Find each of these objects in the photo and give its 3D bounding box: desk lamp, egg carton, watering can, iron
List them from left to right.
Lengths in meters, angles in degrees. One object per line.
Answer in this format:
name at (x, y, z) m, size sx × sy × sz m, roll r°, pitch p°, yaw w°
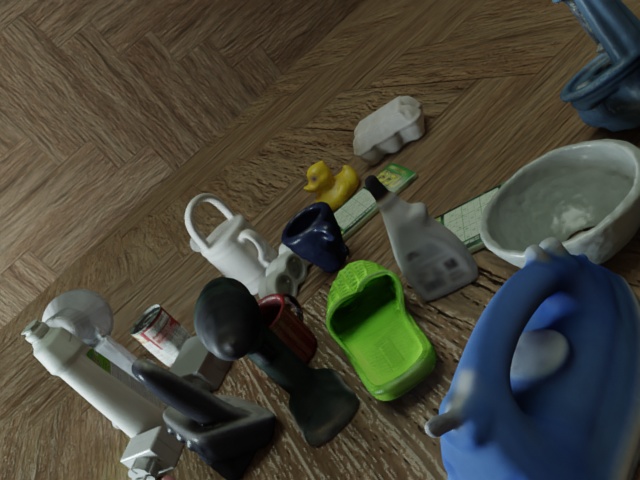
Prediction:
desk lamp at (-0.393, 0.192, 1.007) m, size 0.118 × 0.214 × 0.202 m, roll -45°, pitch 23°, yaw -9°
watering can at (-0.169, 0.004, 1.021) m, size 0.172 × 0.194 × 0.101 m, roll -27°, pitch 27°, yaw 30°
egg carton at (0.132, -0.213, 1.102) m, size 0.150 × 0.069 × 0.107 m, roll -30°, pitch 25°, yaw 23°
iron at (0.165, 0.083, 0.432) m, size 0.118 × 0.142 × 0.259 m, roll -9°, pitch 39°, yaw 51°

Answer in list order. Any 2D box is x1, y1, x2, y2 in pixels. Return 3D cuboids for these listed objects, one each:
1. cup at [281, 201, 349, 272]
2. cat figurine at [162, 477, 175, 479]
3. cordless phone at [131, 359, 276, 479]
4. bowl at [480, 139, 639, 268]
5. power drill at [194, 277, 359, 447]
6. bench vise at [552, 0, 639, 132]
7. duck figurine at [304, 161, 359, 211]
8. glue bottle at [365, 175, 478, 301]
cup at (0.008, 0.003, 0.877) m, size 0.092 × 0.095 × 0.117 m, roll -48°, pitch 24°, yaw -17°
cat figurine at (-0.138, 0.288, 0.566) m, size 0.067 × 0.118 × 0.127 m, roll -39°, pitch 23°, yaw 4°
cordless phone at (-0.155, 0.189, 0.681) m, size 0.147 × 0.185 × 0.094 m, roll -6°, pitch 41°, yaw 53°
bowl at (0.250, -0.021, 0.571) m, size 0.167 × 0.075 × 0.167 m, roll -33°, pitch 24°, yaw 18°
power drill at (-0.055, 0.123, 0.615) m, size 0.076 × 0.209 × 0.229 m, roll -44°, pitch 23°, yaw -6°
bench vise at (0.328, -0.206, 0.594) m, size 0.122 × 0.220 × 0.206 m, roll -49°, pitch 25°, yaw -18°
duck figurine at (0.016, -0.111, 1.080) m, size 0.104 × 0.086 × 0.077 m, roll -44°, pitch 23°, yaw -7°
glue bottle at (0.105, -0.008, 0.646) m, size 0.078 × 0.173 × 0.037 m, roll -29°, pitch 26°, yaw 25°
